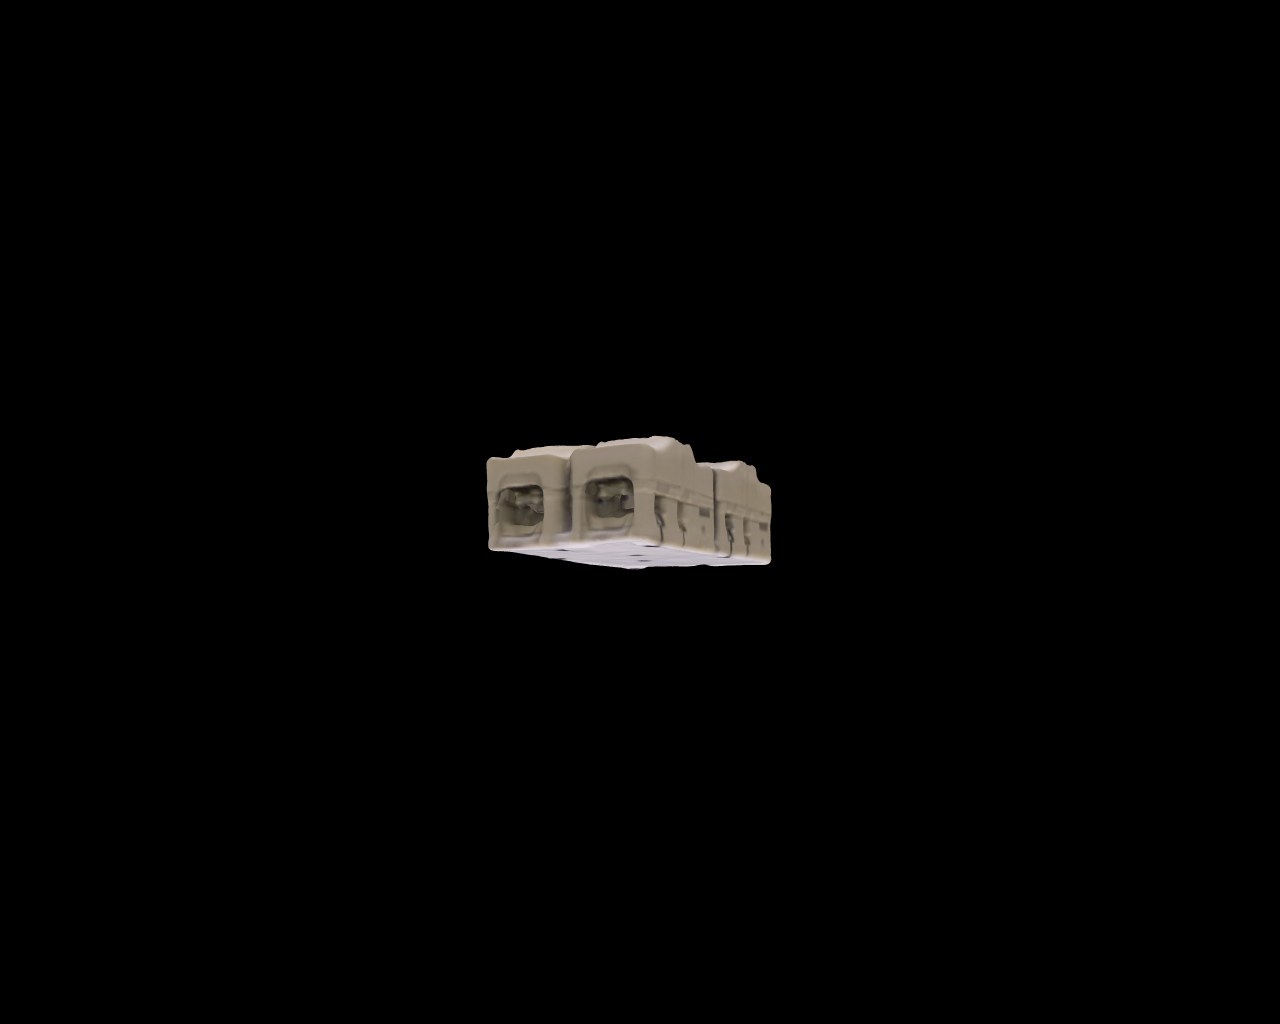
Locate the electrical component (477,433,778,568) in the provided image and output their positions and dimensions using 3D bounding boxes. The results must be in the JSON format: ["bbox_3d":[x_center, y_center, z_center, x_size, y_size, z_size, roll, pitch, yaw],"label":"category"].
[{"bbox_3d":[0.001,-0.003,0.650,0.105,0.060,0.186,-4,-8,28],"label":"electrical component"}]
